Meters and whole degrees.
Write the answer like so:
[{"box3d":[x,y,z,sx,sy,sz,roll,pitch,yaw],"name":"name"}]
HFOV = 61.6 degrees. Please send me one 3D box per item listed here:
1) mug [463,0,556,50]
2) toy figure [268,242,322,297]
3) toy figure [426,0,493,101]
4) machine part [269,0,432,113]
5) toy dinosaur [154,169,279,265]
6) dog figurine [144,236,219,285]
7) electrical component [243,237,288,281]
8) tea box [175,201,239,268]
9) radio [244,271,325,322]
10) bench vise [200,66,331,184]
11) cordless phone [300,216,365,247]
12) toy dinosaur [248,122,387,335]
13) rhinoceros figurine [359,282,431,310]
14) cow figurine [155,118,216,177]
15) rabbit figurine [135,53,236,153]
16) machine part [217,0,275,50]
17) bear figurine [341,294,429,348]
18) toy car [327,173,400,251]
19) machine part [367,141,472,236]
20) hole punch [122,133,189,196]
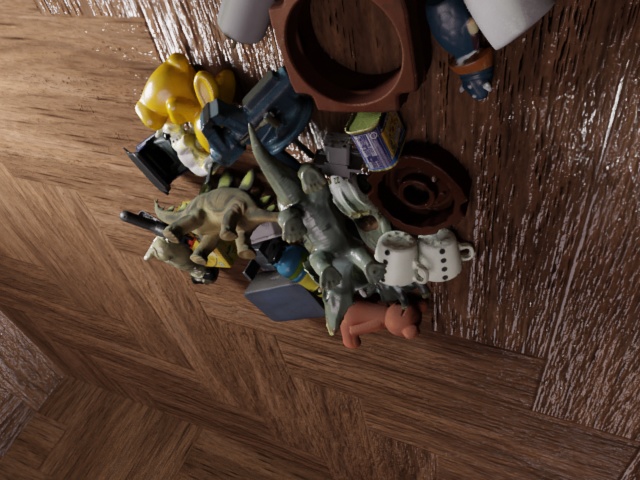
[{"box3d":[0.215,-0.295,0.623,0.107,0.081,0.109,45,146,-9],"name":"mug"},{"box3d":[-0.033,0.066,1.206,0.180,0.089,0.082,22,-173,-23],"name":"toy figure"},{"box3d":[0.192,-0.254,0.707,0.058,0.064,0.154,-34,124,11],"name":"toy figure"},{"box3d":[0.046,-0.282,0.747,0.202,0.087,0.200,9,139,28],"name":"machine part"},{"box3d":[-0.221,-0.051,1.112,0.472,0.198,0.104,1,137,33],"name":"toy dinosaur"},{"box3d":[-0.335,0.042,1.375,0.190,0.121,0.172,31,174,-12],"name":"dog figurine"},{"box3d":[-0.128,0.036,1.227,0.048,0.119,0.074,-11,127,42],"name":"electrical component"},{"box3d":[-0.275,-0.013,1.308,0.098,0.068,0.169,3,137,35],"name":"tea box"},{"box3d":[-0.074,0.136,1.356,0.230,0.073,0.131,-14,127,46],"name":"radio"},{"box3d":[-0.076,-0.163,0.909,0.240,0.223,0.129,35,-169,-33],"name":"bench vise"},{"box3d":[-0.003,-0.003,1.120,0.146,0.088,0.184,25,167,-35],"name":"cordless phone"},{"box3d":[-0.009,-0.029,0.902,0.404,0.131,0.192,63,173,-19],"name":"toy dinosaur"},{"box3d":[0.157,0.088,1.137,0.112,0.073,0.190,39,143,-17],"name":"rhinoceros figurine"},{"box3d":[-0.272,-0.200,1.083,0.098,0.068,0.167,-7,131,47],"name":"cow figurine"},{"box3d":[-0.212,-0.236,0.953,0.173,0.122,0.162,49,121,4],"name":"rabbit figurine"},{"box3d":[-0.090,-0.361,0.747,0.079,0.079,0.243,32,145,-5],"name":"machine part"},{"box3d":[0.148,0.184,1.230,0.196,0.120,0.131,6,142,21],"name":"bear figurine"},{"box3d":[0.087,-0.053,1.026,0.074,0.056,0.201,-13,128,43],"name":"toy car"},{"box3d":[0.171,-0.088,0.927,0.180,0.056,0.179,18,142,15],"name":"machine part"},{"box3d":[-0.345,-0.171,1.163,0.142,0.092,0.116,48,162,-25],"name":"hole punch"}]
